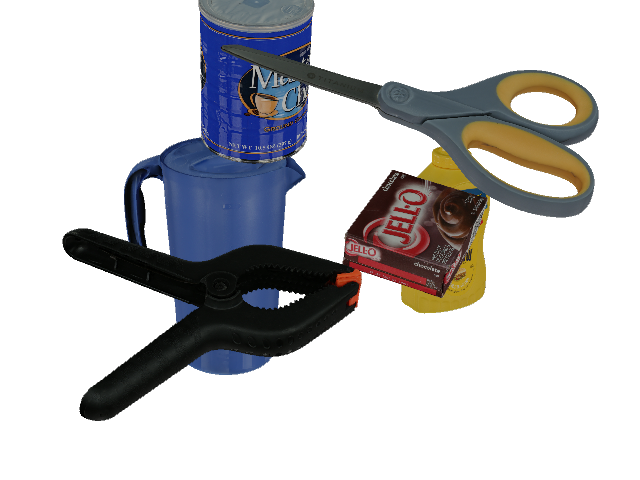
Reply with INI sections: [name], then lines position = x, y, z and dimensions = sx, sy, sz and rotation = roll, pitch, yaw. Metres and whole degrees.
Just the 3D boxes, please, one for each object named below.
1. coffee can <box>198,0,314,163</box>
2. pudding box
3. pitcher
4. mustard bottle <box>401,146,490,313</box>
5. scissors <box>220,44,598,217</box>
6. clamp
[coffee can]
position = -0.060, -0.157, 0.985
dimensions = 0.103, 0.140, 0.103
rotation = 2, 37, -2
[pudding box]
position = 0.080, -0.008, 0.896
dimensions = 0.090, 0.039, 0.113
rotation = 19, 37, 16
[pitcher]
position = -0.112, 0.017, 1.143
dimensions = 0.149, 0.243, 0.144
rotation = 22, 31, 39
[mustard bottle]
position = 0.135, -0.022, 1.132
dimensions = 0.096, 0.192, 0.058
rotation = -11, 24, -26
[scissors]
position = 0.056, -0.079, 0.551
dimensions = 0.202, 0.096, 0.016
rotation = 32, -32, 16
[clamp]
position = -0.077, 0.037, 0.741
dimensions = 0.209, 0.036, 0.165
rotation = -11, 47, -18
